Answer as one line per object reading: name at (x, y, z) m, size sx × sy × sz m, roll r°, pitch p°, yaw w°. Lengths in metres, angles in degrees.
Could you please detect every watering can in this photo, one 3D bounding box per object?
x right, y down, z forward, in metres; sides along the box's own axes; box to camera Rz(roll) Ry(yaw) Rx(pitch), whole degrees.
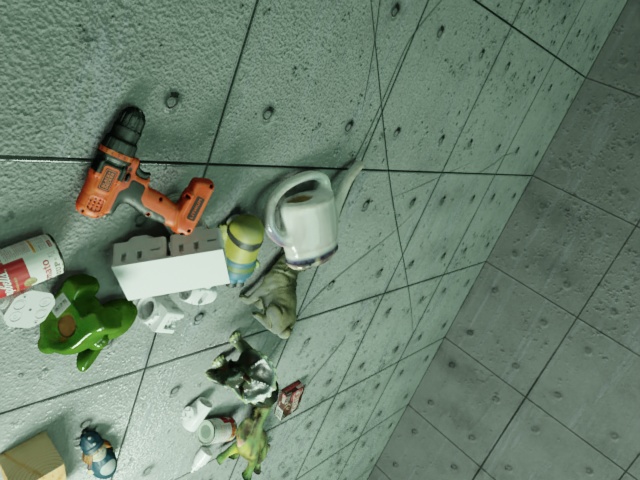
watering can at (0.004, -0.062, 1.226) m, size 0.352 × 0.104 × 0.221 m, roll -24°, pitch 116°, yaw -42°

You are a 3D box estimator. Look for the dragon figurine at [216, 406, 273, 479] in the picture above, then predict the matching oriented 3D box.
dragon figurine at (-0.190, 0.609, 1.638) m, size 0.243 × 0.123 × 0.407 m, roll -61°, pitch 164°, yaw -1°
